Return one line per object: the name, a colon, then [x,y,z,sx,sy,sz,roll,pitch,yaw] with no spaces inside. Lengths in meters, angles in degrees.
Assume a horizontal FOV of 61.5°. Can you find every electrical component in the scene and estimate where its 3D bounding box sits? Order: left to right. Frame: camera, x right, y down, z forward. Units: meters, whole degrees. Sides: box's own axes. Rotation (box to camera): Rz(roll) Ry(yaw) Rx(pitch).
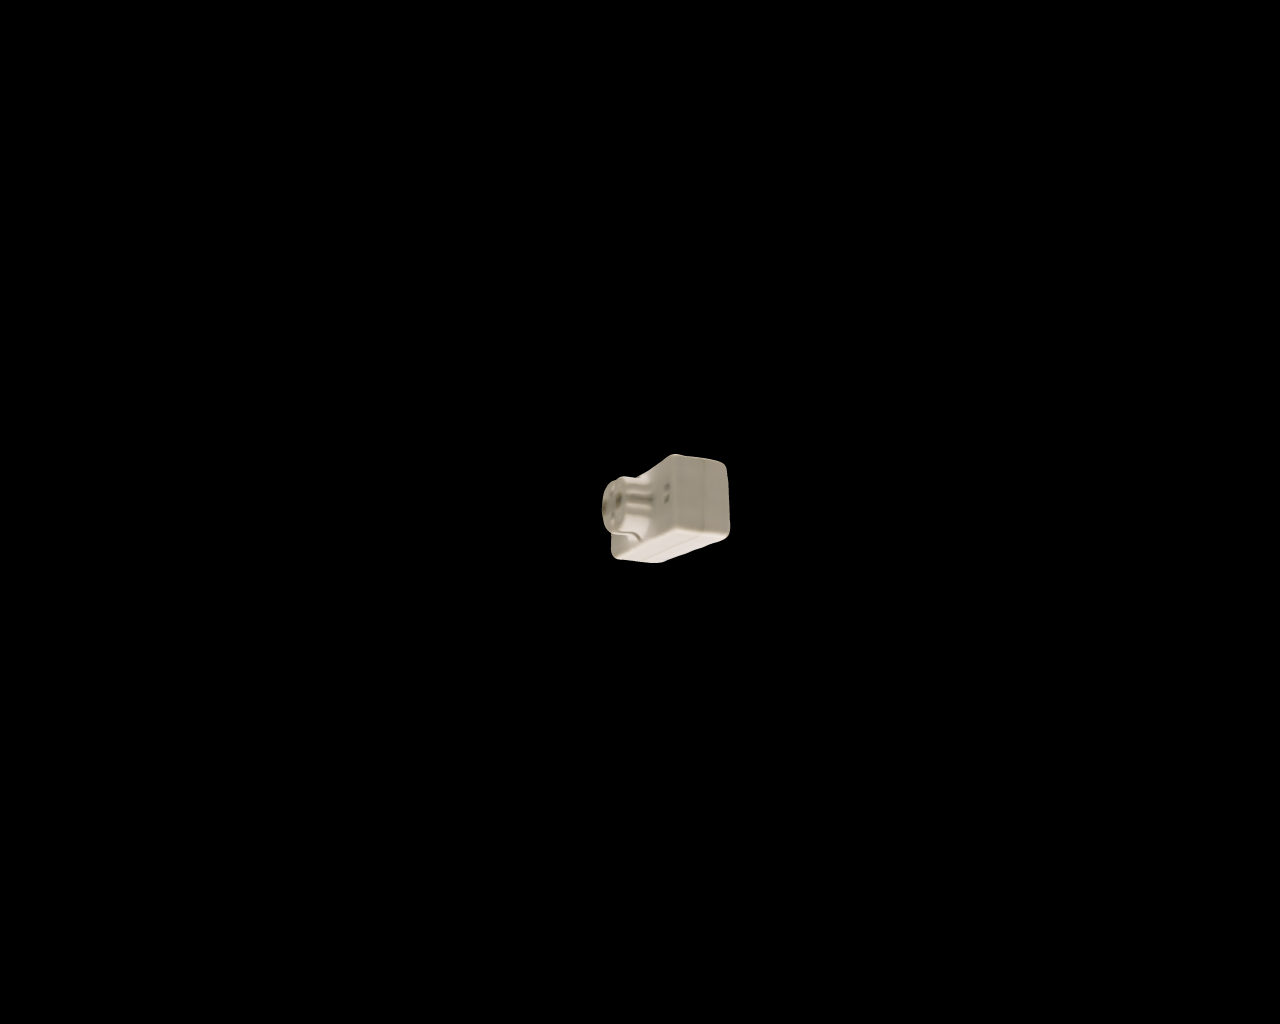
electrical component: [0.001,-0.003,0.650,0.076,0.047,0.083,8,-18,-27]
